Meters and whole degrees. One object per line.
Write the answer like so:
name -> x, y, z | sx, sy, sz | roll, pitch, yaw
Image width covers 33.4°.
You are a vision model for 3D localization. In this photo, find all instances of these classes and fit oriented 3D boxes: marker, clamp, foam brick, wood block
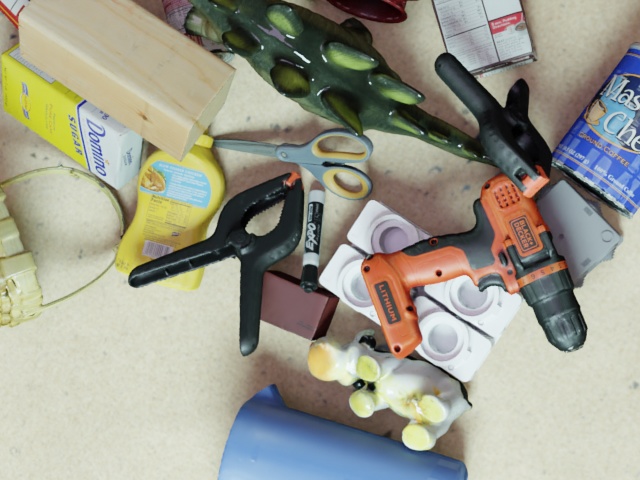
marker -> -0.007, 0.001, 1.133 | 0.020, 0.020, 0.121 | -3, 58, 14
clamp -> -0.076, 0.016, 1.122 | 0.165, 0.036, 0.209 | 36, 69, 24
foam brick -> -0.027, 0.070, 1.147 | 0.078, 0.051, 0.053 | 22, 94, 14
clamp -> 0.173, -0.117, 1.042 | 0.039, 0.120, 0.171 | -58, 30, 37
wood block -> -0.203, -0.186, 1.116 | 0.206, 0.091, 0.090 | 34, 66, -1

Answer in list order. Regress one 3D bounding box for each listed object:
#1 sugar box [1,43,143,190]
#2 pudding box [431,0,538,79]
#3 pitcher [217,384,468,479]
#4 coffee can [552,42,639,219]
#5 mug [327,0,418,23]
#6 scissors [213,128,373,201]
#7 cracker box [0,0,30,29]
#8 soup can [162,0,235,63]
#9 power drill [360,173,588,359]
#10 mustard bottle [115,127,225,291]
sugar box -> -0.279, -0.140, 1.199 | 0.176, 0.093, 0.048 | 36, 53, 15
pudding box -> 0.169, -0.230, 1.118 | 0.090, 0.039, 0.113 | -16, 82, 14
pitcher -> 0.020, 0.261, 1.089 | 0.243, 0.144, 0.149 | 13, 124, 11
coffee can -> 0.305, -0.106, 1.044 | 0.103, 0.102, 0.140 | 37, 97, 13
mug -> 0.068, -0.281, 1.116 | 0.117, 0.093, 0.081 | 14, 86, 34
scissors -> -0.023, -0.080, 1.165 | 0.202, 0.016, 0.096 | -4, 125, 36
cracker box -> -0.298, -0.347, 1.201 | 0.164, 0.072, 0.214 | 45, 112, 12
soup can -> -0.137, -0.244, 1.180 | 0.068, 0.068, 0.102 | -14, 85, 13
power drill -> 0.147, 0.048, 1.037 | 0.188, 0.057, 0.184 | -23, 77, 7
mustard bottle -> -0.157, -0.046, 1.180 | 0.096, 0.058, 0.191 | 15, 91, 9
